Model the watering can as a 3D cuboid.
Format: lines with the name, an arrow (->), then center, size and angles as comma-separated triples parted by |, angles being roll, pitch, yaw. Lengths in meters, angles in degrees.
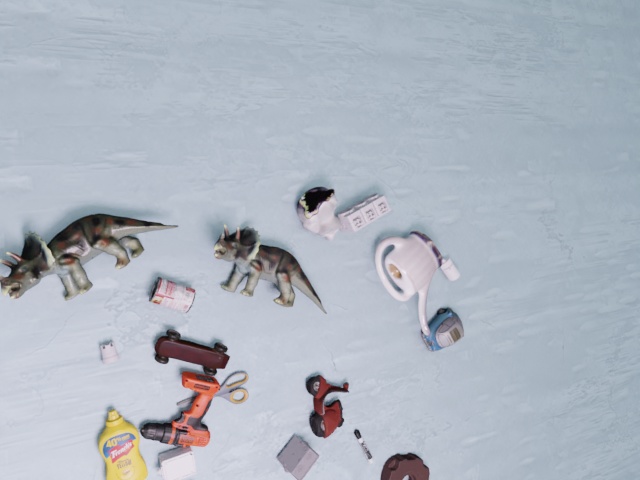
watering can -> 0.312, 0.120, 1.673 | 0.227, 0.104, 0.344 | -41, 105, -22

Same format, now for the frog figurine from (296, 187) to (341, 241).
frog figurine -> 0.005, -0.078, 1.552 | 0.140, 0.123, 0.156 | -61, 148, -23
